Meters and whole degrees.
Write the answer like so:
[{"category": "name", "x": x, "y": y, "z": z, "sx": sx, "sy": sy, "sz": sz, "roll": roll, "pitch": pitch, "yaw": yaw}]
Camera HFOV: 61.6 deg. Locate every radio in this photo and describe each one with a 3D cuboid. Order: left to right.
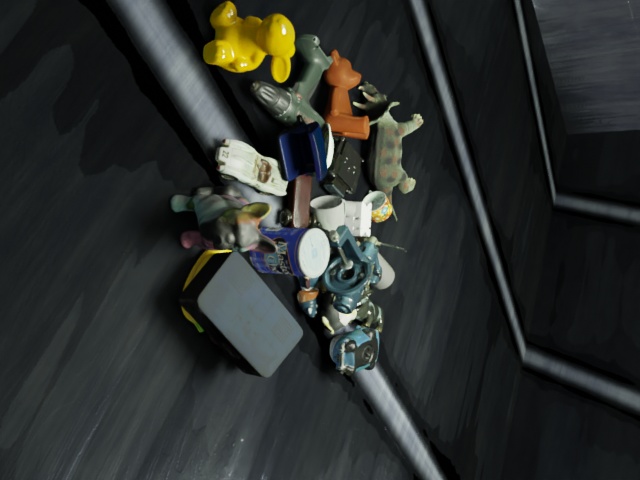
[{"category": "radio", "x": -0.145, "y": 0.143, "z": 1.007, "sx": 0.229, "sy": 0.073, "sz": 0.131, "roll": 53, "pitch": 55, "yaw": -23}]

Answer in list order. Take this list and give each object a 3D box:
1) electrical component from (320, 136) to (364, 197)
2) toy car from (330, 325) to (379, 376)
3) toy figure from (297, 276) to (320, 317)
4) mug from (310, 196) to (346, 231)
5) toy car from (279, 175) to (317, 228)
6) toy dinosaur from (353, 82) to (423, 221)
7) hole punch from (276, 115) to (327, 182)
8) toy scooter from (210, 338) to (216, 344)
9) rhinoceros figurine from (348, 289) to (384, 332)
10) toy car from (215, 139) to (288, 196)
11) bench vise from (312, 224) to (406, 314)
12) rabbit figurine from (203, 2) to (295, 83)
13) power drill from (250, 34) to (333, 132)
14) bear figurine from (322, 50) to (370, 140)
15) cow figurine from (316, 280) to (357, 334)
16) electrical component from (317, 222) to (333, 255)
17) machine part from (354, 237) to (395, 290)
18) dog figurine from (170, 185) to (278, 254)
[{"category": "electrical component", "x": 0.050, "y": -0.177, "z": 1.357, "sx": 0.114, "sy": 0.058, "sz": 0.134, "roll": 37, "pitch": 63, "yaw": -46}, {"category": "toy car", "x": 0.079, "y": 0.284, "z": 1.388, "sx": 0.161, "sy": 0.103, "sz": 0.109, "roll": -11, "pitch": 104, "yaw": -48}, {"category": "toy figure", "x": -0.026, "y": 0.105, "z": 1.274, "sx": 0.064, "sy": 0.058, "sz": 0.154, "roll": -3, "pitch": 100, "yaw": -48}, {"category": "mug", "x": 0.025, "y": -0.050, "z": 1.320, "sx": 0.109, "sy": 0.081, "sz": 0.107, "roll": -37, "pitch": 132, "yaw": -47}, {"category": "toy car", "x": -0.047, "y": -0.117, "z": 1.233, "sx": 0.089, "sy": 0.053, "sz": 0.202, "roll": 5, "pitch": 87, "yaw": -34}, {"category": "toy dinosaur", "x": 0.180, "y": -0.231, "z": 1.488, "sx": 0.192, "sy": 0.131, "sz": 0.404, "roll": -14, "pitch": 109, "yaw": -40}, {"category": "hole punch", "x": -0.021, "y": -0.188, "z": 1.143, "sx": 0.116, "sy": 0.092, "sz": 0.142, "roll": -42, "pitch": 125, "yaw": -49}, {"category": "toy scooter", "x": -0.157, "y": 0.197, "z": 1.090, "sx": 0.135, "sy": 0.075, "sz": 0.183, "roll": -41, "pitch": 121, "yaw": -43}, {"category": "rhinoceros figurine", "x": 0.119, "y": 0.182, "z": 1.460, "sx": 0.190, "sy": 0.073, "sz": 0.112, "roll": 42, "pitch": 61, "yaw": -47}, {"category": "toy car", "x": -0.136, "y": -0.145, "z": 1.107, "sx": 0.201, "sy": 0.056, "sz": 0.073, "roll": 21, "pitch": 76, "yaw": -53}, {"category": "bench vise", "x": 0.077, "y": 0.044, "z": 1.253, "sx": 0.223, "sy": 0.129, "sz": 0.240, "roll": -53, "pitch": 139, "yaw": -24}, {"category": "rabbit figurine", "x": -0.115, "y": -0.370, "z": 1.025, "sx": 0.162, "sy": 0.173, "sz": 0.122, "roll": 32, "pitch": 63, "yaw": -45}, {"category": "power drill", "x": -0.050, "y": -0.349, "z": 1.191, "sx": 0.231, "sy": 0.086, "sz": 0.207, "roll": 36, "pitch": 60, "yaw": -50}, {"category": "bear figurine", "x": 0.066, "y": -0.354, "z": 1.315, "sx": 0.120, "sy": 0.132, "sz": 0.195, "roll": 21, "pitch": 77, "yaw": -84}, {"category": "cow figurine", "x": 0.026, "y": 0.148, "z": 1.343, "sx": 0.098, "sy": 0.068, "sz": 0.167, "roll": -38, "pitch": 121, "yaw": -38}, {"category": "electrical component", "x": -0.003, "y": -0.004, "z": 1.290, "sx": 0.021, "sy": 0.063, "sz": 0.093, "roll": -51, "pitch": 128, "yaw": -38}, {"category": "machine part", "x": 0.139, "y": 0.067, "z": 1.477, "sx": 0.243, "sy": 0.079, "sz": 0.079, "roll": 45, "pitch": 58, "yaw": -46}, {"category": "dog figurine", "x": -0.149, "y": -0.034, "z": 0.963, "sx": 0.191, "sy": 0.219, "sz": 0.108, "roll": -24, "pitch": 115, "yaw": -49}]
